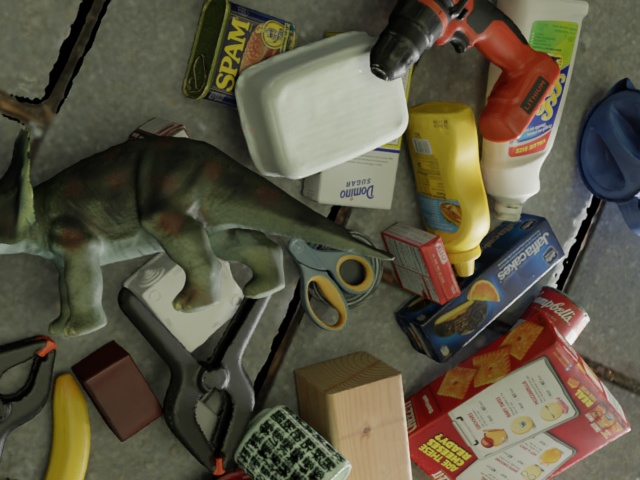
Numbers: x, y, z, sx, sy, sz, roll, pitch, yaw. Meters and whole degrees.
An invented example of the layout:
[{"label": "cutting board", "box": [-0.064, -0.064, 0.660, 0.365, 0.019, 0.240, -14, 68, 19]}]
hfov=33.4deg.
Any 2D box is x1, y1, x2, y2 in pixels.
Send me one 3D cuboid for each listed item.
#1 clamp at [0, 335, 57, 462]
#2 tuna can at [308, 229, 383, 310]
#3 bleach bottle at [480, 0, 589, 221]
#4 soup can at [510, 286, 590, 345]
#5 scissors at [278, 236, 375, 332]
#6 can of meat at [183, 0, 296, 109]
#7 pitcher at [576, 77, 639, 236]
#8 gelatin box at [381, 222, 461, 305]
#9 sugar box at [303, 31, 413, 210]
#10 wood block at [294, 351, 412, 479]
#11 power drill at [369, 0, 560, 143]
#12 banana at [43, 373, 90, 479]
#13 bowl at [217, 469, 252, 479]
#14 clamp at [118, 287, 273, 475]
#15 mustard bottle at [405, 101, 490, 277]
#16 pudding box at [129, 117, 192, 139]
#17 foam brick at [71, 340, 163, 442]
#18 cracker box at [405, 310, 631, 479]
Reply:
[{"label": "clamp", "box": [-0.318, 0.153, 0.994, 0.120, 0.039, 0.171, 38, 78, -33]}, {"label": "tuna can", "box": [0.023, 0.030, 1.145, 0.086, 0.034, 0.086, -6, 103, -26]}, {"label": "bleach bottle", "box": [0.234, -0.147, 1.204, 0.102, 0.068, 0.251, -1, 103, -28]}, {"label": "soup can", "box": [0.262, 0.114, 1.266, 0.102, 0.069, 0.068, -50, 117, -10]}, {"label": "scissors", "box": [-0.007, 0.001, 1.095, 0.096, 0.016, 0.201, -32, 112, -19]}, {"label": "can of meat", "box": [-0.077, -0.177, 1.041, 0.083, 0.058, 0.102, 13, 95, -31]}, {"label": "pitcher", "box": [0.439, -0.090, 1.282, 0.242, 0.145, 0.149, 5, 119, -31]}, {"label": "gelatin box", "box": [0.109, 0.024, 1.157, 0.030, 0.089, 0.073, -30, 112, -19]}, {"label": "sugar box", "box": [0.041, -0.124, 1.118, 0.093, 0.048, 0.176, 5, 101, -29]}, {"label": "wood block", "box": [0.041, 0.239, 1.166, 0.090, 0.090, 0.206, -13, 106, -24]}, {"label": "power drill", "box": [0.145, -0.182, 1.044, 0.187, 0.057, 0.184, 45, 71, -32]}, {"label": "banana", "box": [-0.263, 0.229, 1.037, 0.069, 0.037, 0.198, 26, 88, -29]}, {"label": "bowl", "box": [-0.080, 0.320, 1.125, 0.161, 0.055, 0.162, 4, 80, -26]}, {"label": "clamp", "box": [-0.119, 0.127, 1.037, 0.164, 0.036, 0.210, -1, 100, -28]}, {"label": "mustard bottle", "box": [0.142, -0.051, 1.154, 0.058, 0.096, 0.191, -21, 109, -25]}, {"label": "pudding box", "box": [-0.129, -0.058, 1.017, 0.039, 0.090, 0.113, -38, 114, -15]}, {"label": "foam brick", "box": [-0.198, 0.147, 1.045, 0.051, 0.053, 0.078, -34, 115, -17]}, {"label": "cracker box", "box": [0.214, 0.202, 1.210, 0.214, 0.072, 0.164, -36, 117, 16]}]
